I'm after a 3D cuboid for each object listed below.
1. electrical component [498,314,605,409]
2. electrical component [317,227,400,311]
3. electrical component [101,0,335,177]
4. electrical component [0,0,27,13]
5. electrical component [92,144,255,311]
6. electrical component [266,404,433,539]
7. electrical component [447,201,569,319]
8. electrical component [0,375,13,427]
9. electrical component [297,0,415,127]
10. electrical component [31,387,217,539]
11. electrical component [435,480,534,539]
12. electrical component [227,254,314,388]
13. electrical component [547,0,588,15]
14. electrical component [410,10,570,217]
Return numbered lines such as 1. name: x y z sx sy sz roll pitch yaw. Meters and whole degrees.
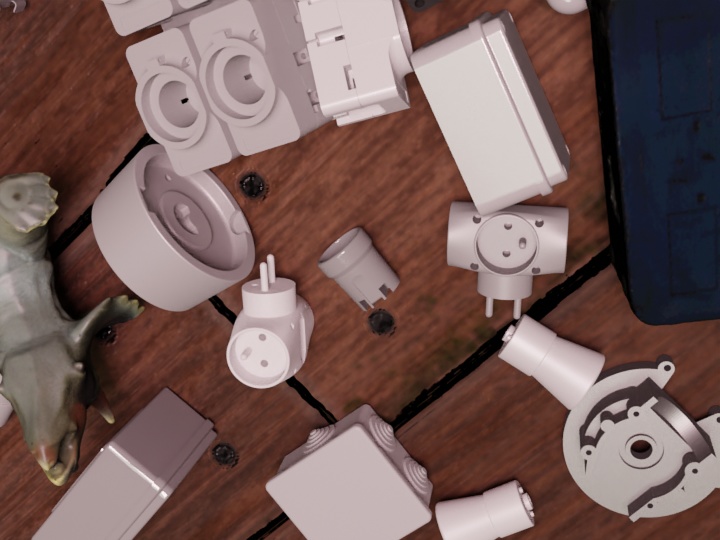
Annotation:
1. electrical component: 0.128 0.060 0.736 0.065 0.044 0.044 32 110 4
2. electrical component: 0.000 0.000 0.741 0.040 0.040 0.046 -37 104 18
3. electrical component: -0.101 -0.163 0.679 0.105 0.060 0.186 -13 105 32
4. electrical component: -0.253 -0.194 0.679 0.063 0.121 0.078 28 110 -3
5. electrical component: -0.130 -0.023 0.722 0.060 0.108 0.108 -35 99 24
6. electrical component: -0.005 0.158 0.785 0.100 0.048 0.099 -35 98 18
7. electrical component: 0.098 -0.005 0.718 0.077 0.044 0.079 4 108 9
8. electrical component: -0.273 0.088 0.815 0.044 0.044 0.065 34 114 -2
9. electrical component: 0.000 -0.141 0.662 0.056 0.050 0.089 -13 85 12
10. electrical component: -0.169 0.155 0.782 0.056 0.108 0.108 40 109 -1
11. electrical component: 0.093 0.179 0.780 0.065 0.044 0.044 -24 102 11
12. electrical component: -0.062 0.030 0.740 0.043 0.077 0.079 1 107 10
13. electrical component: 0.124 -0.204 0.643 0.054 0.059 0.095 -22 102 16
14. electrical component: 0.085 -0.100 0.673 0.057 0.078 0.113 -22 102 19
